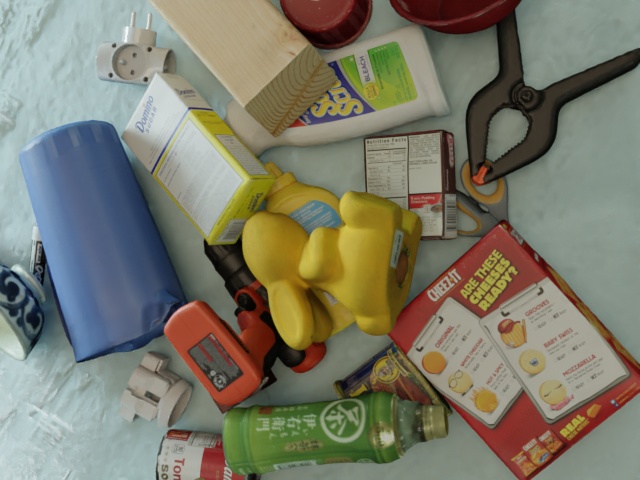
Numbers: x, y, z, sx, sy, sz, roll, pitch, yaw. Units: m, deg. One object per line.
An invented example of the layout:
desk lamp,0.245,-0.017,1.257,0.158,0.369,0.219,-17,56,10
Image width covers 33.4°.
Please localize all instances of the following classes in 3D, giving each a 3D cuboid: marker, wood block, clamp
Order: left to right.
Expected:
marker,-0.321,0.045,1.206,0.020,0.020,0.121,8,93,10
wood block,-0.088,-0.215,1.088,0.091,0.090,0.206,-43,66,4
clamp,0.221,-0.145,1.091,0.164,0.036,0.210,23,89,9

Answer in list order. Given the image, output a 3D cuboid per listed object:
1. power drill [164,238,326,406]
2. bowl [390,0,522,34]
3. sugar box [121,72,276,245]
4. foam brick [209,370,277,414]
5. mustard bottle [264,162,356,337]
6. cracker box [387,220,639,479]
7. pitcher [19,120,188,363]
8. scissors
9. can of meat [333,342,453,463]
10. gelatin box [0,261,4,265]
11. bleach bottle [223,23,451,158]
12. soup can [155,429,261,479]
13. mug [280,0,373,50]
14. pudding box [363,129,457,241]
power drill,-0.082,0.076,1.082,0.057,0.187,0.184,-41,87,24
bowl,0.151,-0.260,1.072,0.162,0.055,0.162,-16,51,20
sugar box,-0.130,-0.086,1.117,0.176,0.048,0.093,50,120,27
foam brick,-0.086,0.146,1.139,0.053,0.078,0.051,-31,85,9
mustard bottle,-0.007,0.001,1.129,0.096,0.058,0.191,-33,86,8
cracker box,0.198,0.111,1.084,0.164,0.072,0.214,-43,85,15
pitcher,-0.240,0.005,1.145,0.149,0.145,0.243,-20,84,-2
scissors,0.206,-0.014,1.112,0.202,0.016,0.096,29,97,8
can of meat,0.078,0.167,1.121,0.084,0.057,0.102,-38,85,7
gelatin box,-0.407,0.034,1.216,0.089,0.030,0.073,45,97,6
bleach bottle,0.003,-0.140,1.122,0.251,0.068,0.102,-19,83,12
soup can,-0.119,0.243,1.152,0.102,0.068,0.068,5,93,10
mug,-0.003,-0.259,1.109,0.093,0.081,0.117,-38,86,9
pudding box,0.093,-0.055,1.109,0.090,0.039,0.113,-2,88,29
